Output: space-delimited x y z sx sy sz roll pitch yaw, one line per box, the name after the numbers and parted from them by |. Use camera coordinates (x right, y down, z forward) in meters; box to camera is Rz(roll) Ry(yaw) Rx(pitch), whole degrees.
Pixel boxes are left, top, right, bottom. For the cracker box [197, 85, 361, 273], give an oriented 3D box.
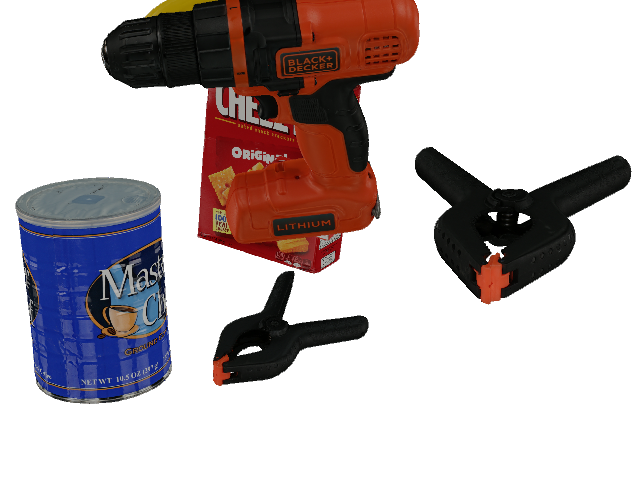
-0.052 -0.086 1.215 0.164 0.214 0.072 18 26 24 | cracker box

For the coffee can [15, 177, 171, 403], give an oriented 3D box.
-0.165 0.034 0.788 0.103 0.140 0.103 -1 19 0 | coffee can

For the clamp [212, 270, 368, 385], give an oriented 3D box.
-0.049 0.089 1.090 0.171 0.039 0.120 -21 38 -33 | clamp

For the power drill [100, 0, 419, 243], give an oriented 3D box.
-0.032 -0.075 0.672 0.184 0.057 0.188 -6 -36 -2 | power drill

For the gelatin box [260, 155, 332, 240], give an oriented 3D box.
-0.015 -0.038 0.911 0.089 0.030 0.073 18 32 21 | gelatin box

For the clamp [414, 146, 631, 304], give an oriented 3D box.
0.124 -0.020 0.760 0.165 0.036 0.209 6 28 21 | clamp

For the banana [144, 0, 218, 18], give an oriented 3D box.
-0.114 -0.207 1.013 0.070 0.037 0.197 45 39 19 | banana
